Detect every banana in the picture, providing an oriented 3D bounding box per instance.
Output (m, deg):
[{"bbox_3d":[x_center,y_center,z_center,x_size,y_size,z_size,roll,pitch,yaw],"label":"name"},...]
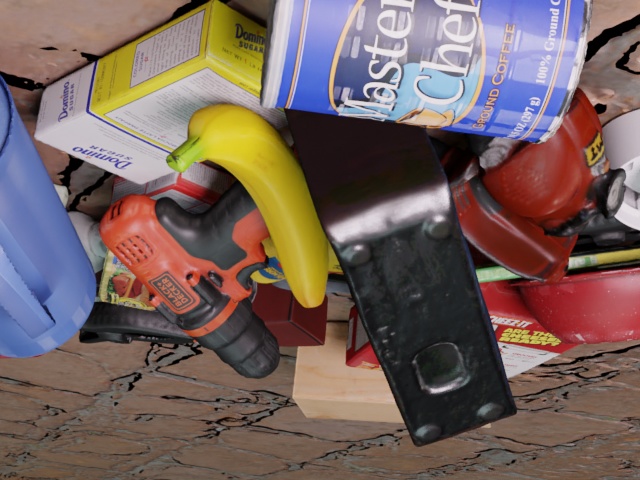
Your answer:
[{"bbox_3d":[-0.034,-0.027,0.647,0.037,0.069,0.197,17,162,33],"label":"banana"}]

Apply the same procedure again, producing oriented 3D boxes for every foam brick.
[{"bbox_3d":[-0.032,0.068,1.041,0.051,0.053,0.078,-5,155,25],"label":"foam brick"}]

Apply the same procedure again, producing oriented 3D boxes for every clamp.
[{"bbox_3d":[-0.189,0.070,0.943,0.210,0.036,0.164,-1,166,33],"label":"clamp"},{"bbox_3d":[0.209,-0.013,0.801,0.171,0.039,0.120,-1,174,12],"label":"clamp"}]

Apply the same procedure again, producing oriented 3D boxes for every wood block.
[{"bbox_3d":[0.083,0.145,1.157,0.206,0.090,0.091,1,158,11],"label":"wood block"}]

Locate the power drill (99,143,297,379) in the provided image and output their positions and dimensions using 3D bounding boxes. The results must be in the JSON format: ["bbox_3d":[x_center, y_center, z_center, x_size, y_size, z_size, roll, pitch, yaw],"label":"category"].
[{"bbox_3d":[-0.034,0.010,0.756,0.188,0.057,0.184,-29,124,18],"label":"power drill"}]

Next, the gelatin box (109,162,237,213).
[{"bbox_3d":[-0.109,-0.034,0.832,0.089,0.030,0.073,-15,152,43],"label":"gelatin box"}]

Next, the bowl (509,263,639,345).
[{"bbox_3d":[0.230,0.048,0.825,0.162,0.055,0.162,-7,177,-1],"label":"bowl"}]

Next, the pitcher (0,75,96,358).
[{"bbox_3d":[-0.234,-0.002,0.743,0.145,0.149,0.243,5,152,10],"label":"pitcher"}]

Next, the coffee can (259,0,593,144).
[{"bbox_3d":[0.046,-0.106,0.516,0.140,0.103,0.103,7,158,-6],"label":"coffee can"}]

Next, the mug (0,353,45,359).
[{"bbox_3d":[-0.322,0.078,1.104,0.081,0.093,0.117,-2,-171,6],"label":"mug"}]

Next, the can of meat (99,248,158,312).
[{"bbox_3d":[-0.129,0.021,0.851,0.084,0.057,0.102,12,154,-10],"label":"can of meat"}]

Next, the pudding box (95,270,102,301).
[{"bbox_3d":[-0.208,0.054,1.067,0.113,0.039,0.090,8,160,-2],"label":"pudding box"}]

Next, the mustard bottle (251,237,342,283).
[{"bbox_3d":[-0.006,0.002,0.857,0.192,0.058,0.096,-7,169,29],"label":"mustard bottle"}]

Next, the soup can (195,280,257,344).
[{"bbox_3d":[-0.103,0.054,1.001,0.068,0.068,0.102,11,158,-14],"label":"soup can"}]

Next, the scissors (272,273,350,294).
[{"bbox_3d":[0.025,0.042,0.886,0.096,0.016,0.202,-1,-172,-21],"label":"scissors"}]

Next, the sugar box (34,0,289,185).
[{"bbox_3d":[-0.093,-0.088,0.674,0.177,0.048,0.093,-12,153,42],"label":"sugar box"}]

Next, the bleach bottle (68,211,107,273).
[{"bbox_3d":[-0.288,0.011,0.946,0.251,0.068,0.102,-8,154,25],"label":"bleach bottle"}]

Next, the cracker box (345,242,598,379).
[{"bbox_3d":[0.133,0.072,0.986,0.164,0.072,0.214,10,157,-14],"label":"cracker box"}]
